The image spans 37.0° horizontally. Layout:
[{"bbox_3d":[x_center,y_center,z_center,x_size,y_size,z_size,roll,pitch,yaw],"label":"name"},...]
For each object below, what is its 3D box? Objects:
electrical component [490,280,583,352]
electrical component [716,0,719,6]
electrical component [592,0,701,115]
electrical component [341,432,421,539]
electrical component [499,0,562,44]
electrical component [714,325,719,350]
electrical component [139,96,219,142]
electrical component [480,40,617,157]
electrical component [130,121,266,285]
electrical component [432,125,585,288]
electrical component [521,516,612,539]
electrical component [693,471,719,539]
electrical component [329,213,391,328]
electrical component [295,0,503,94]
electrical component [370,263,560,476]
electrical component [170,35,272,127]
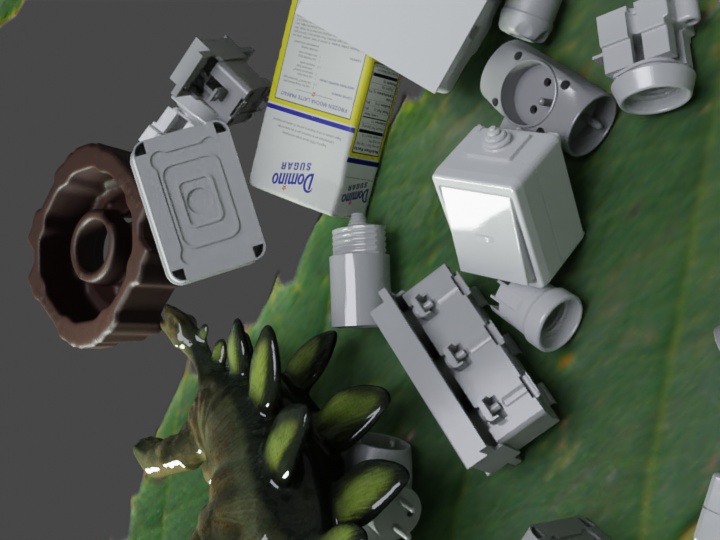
[{"bbox_3d":[0.110,0.024,0.676,0.046,0.040,0.040,37,110,42],"label":"electrical component"},{"bbox_3d":[0.213,-0.164,0.602,0.035,0.035,0.061,-34,64,34],"label":"electrical component"},{"bbox_3d":[0.170,-0.124,0.630,0.066,0.048,0.055,-16,70,38],"label":"electrical component"},{"bbox_3d":[0.016,0.159,0.734,0.079,0.043,0.077,19,101,60],"label":"electrical component"},{"bbox_3d":[0.114,-0.178,0.687,0.035,0.035,0.061,27,102,38],"label":"electrical component"},{"bbox_3d":[0.224,0.039,0.569,0.047,0.055,0.055,-42,62,26],"label":"electrical component"},{"bbox_3d":[-0.145,-0.115,0.885,0.048,0.066,0.055,37,93,9],"label":"electrical component"},{"bbox_3d":[0.110,-0.093,0.679,0.077,0.044,0.079,41,117,34],"label":"electrical component"},{"bbox_3d":[-0.125,-0.051,0.830,0.057,0.078,0.113,172,80,-78],"label":"electrical component"},{"bbox_3d":[0.088,-0.042,0.653,0.062,0.061,0.096,13,139,40],"label":"electrical component"},{"bbox_3d":[0.137,0.202,0.616,0.113,0.078,0.057,41,110,34],"label":"electrical component"},{"bbox_3d":[0.218,0.112,0.561,0.047,0.066,0.076,21,101,39],"label":"electrical component"},{"bbox_3d":[0.000,0.000,0.765,0.043,0.043,0.081,-7,83,40],"label":"electrical component"},{"bbox_3d":[0.055,-0.219,0.689,0.105,0.060,0.186,32,103,9],"label":"electrical component"},{"bbox_3d":[0.068,0.061,0.686,0.063,0.079,0.121,-37,63,10],"label":"electrical component"},{"bbox_3d":[-0.106,-0.148,0.848,0.064,0.081,0.042,45,117,8],"label":"electrical component"}]
